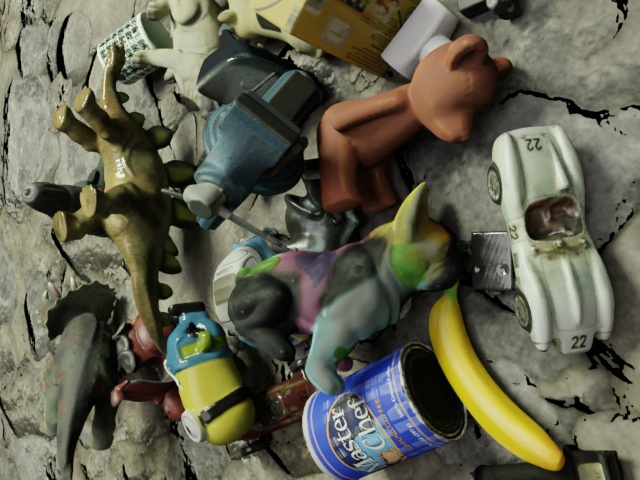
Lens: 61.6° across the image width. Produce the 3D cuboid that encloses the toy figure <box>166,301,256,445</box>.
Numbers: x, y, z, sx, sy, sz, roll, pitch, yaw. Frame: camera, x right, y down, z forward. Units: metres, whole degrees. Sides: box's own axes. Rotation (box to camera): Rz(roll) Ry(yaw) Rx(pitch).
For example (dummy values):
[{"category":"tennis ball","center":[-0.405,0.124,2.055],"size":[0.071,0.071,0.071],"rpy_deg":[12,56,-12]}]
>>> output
[{"category":"toy figure","center":[-0.140,0.164,0.672],"size":[0.089,0.082,0.180],"rpy_deg":[-21,71,12]}]

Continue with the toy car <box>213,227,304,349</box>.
[{"category":"toy car","center":[-0.083,0.065,0.683],"size":[0.109,0.103,0.161],"rpy_deg":[-20,78,35]}]

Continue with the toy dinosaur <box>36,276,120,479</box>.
[{"category":"toy dinosaur","center":[-0.365,0.185,0.827],"size":[0.405,0.131,0.192],"rpy_deg":[31,121,59]}]

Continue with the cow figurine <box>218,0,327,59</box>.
[{"category":"cow figurine","center":[-0.049,-0.288,0.681],"size":[0.195,0.085,0.127],"rpy_deg":[38,105,32]}]

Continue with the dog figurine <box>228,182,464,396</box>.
[{"category":"dog figurine","center":[0.031,0.027,0.542],"size":[0.192,0.108,0.219],"rpy_deg":[32,96,11]}]

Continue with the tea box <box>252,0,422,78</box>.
[{"category":"tea box","center":[0.024,-0.245,0.563],"size":[0.068,0.169,0.098],"rpy_deg":[43,113,29]}]

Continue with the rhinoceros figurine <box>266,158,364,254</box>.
[{"category":"rhinoceros figurine","center":[-0.001,-0.002,0.638],"size":[0.112,0.073,0.190],"rpy_deg":[-13,81,39]}]

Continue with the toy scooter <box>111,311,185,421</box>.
[{"category":"toy scooter","center":[-0.258,0.186,0.796],"size":[0.075,0.135,0.184],"rpy_deg":[-42,64,31]}]

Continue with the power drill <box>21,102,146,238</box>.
[{"category":"power drill","center":[-0.345,-0.108,0.835],"size":[0.086,0.231,0.207],"rpy_deg":[-8,68,16]}]

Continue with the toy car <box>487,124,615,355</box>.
[{"category":"toy car","center":[0.201,-0.002,0.470],"size":[0.074,0.056,0.201],"rpy_deg":[-9,81,-4]}]

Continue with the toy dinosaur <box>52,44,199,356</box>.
[{"category":"toy dinosaur","center":[-0.261,-0.046,0.764],"size":[0.105,0.198,0.471],"rpy_deg":[-8,84,37]}]

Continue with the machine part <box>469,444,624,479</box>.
[{"category":"machine part","center":[0.206,0.227,0.492],"size":[0.139,0.039,0.084],"rpy_deg":[-20,85,34]}]

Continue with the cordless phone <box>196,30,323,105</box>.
[{"category":"cordless phone","center":[-0.096,-0.148,0.670],"size":[0.089,0.146,0.184],"rpy_deg":[46,114,39]}]

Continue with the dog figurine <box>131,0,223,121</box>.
[{"category":"dog figurine","center":[-0.143,-0.256,0.755],"size":[0.191,0.121,0.172],"rpy_deg":[32,112,19]}]

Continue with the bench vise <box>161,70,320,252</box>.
[{"category":"bench vise","center":[-0.086,-0.071,0.577],"size":[0.240,0.129,0.224],"rpy_deg":[-42,25,49]}]

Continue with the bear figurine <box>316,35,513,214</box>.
[{"category":"bear figurine","center":[0.096,-0.110,0.540],"size":[0.196,0.120,0.132],"rpy_deg":[-14,84,32]}]

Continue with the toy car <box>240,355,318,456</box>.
[{"category":"toy car","center":[-0.057,0.216,0.691],"size":[0.202,0.053,0.089],"rpy_deg":[-31,73,32]}]

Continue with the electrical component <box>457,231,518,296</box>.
[{"category":"electrical component","center":[0.173,0.023,0.531],"size":[0.094,0.021,0.063],"rpy_deg":[0,89,37]}]

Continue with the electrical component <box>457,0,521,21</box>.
[{"category":"electrical component","center":[0.167,-0.266,0.530],"size":[0.078,0.045,0.102],"rpy_deg":[-6,85,37]}]
